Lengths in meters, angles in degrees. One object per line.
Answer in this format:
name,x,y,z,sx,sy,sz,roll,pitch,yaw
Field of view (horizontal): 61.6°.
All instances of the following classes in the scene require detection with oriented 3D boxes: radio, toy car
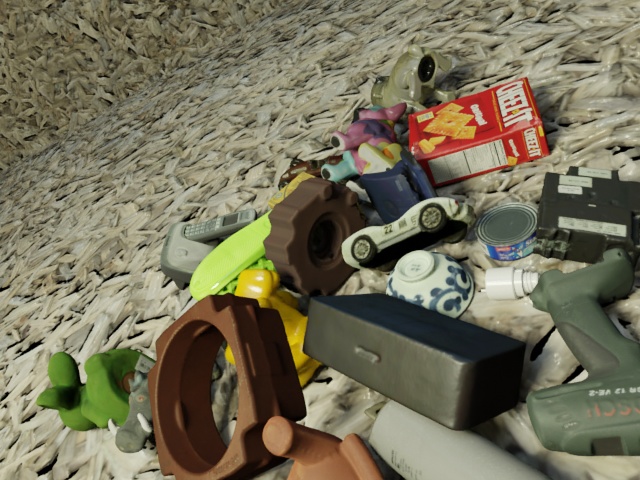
radio,0.100,0.121,0.600,0.131,0.073,0.230,1,10,-42
toy car,-0.003,-0.142,1.091,0.202,0.053,0.089,-5,45,32
toy car,0.123,-0.007,0.763,0.202,0.073,0.056,-27,59,32

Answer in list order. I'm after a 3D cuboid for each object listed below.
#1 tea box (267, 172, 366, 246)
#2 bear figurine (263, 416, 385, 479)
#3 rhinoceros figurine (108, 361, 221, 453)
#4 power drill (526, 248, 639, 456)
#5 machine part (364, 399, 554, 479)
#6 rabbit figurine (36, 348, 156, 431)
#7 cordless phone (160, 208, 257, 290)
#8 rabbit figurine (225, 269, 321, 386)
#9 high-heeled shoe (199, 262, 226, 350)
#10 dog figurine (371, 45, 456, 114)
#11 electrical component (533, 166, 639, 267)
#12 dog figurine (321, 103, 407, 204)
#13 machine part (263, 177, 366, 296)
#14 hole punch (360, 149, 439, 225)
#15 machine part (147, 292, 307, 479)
tea box,-0.009,-0.054,0.966,0.098,0.068,0.170,-40,34,-12
bear figurine,0.027,0.261,0.493,0.196,0.132,0.120,25,93,55
rhinoceros figurine,-0.213,0.213,0.749,0.073,0.112,0.190,-13,30,25
power drill,0.307,0.106,0.517,0.232,0.085,0.207,-21,42,18
machine part,0.130,0.215,0.507,0.079,0.079,0.243,-45,37,-19
rabbit figurine,-0.338,0.239,0.801,0.170,0.159,0.121,-33,40,26
cordless phone,-0.205,0.009,1.032,0.184,0.088,0.147,-19,35,11
rabbit figurine,-0.040,0.125,0.730,0.173,0.121,0.162,6,49,17
high-heeled shoe,-0.114,0.086,0.893,0.145,0.086,0.249,-12,46,-16
dog figurine,0.161,-0.327,1.099,0.121,0.172,0.191,-35,40,-25
electrical component,0.328,-0.032,0.657,0.115,0.058,0.134,12,50,19
dog figurine,0.115,-0.173,0.986,0.192,0.108,0.219,31,46,22
machine part,-0.002,-0.002,0.808,0.056,0.179,0.179,16,56,44
hole punch,0.129,-0.067,0.825,0.092,0.142,0.116,-28,20,2
machine part,-0.116,0.181,0.641,0.201,0.087,0.201,-38,57,32
